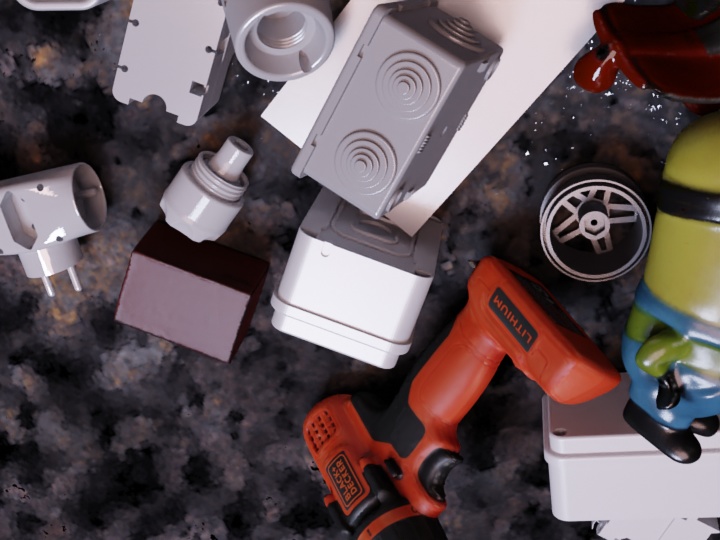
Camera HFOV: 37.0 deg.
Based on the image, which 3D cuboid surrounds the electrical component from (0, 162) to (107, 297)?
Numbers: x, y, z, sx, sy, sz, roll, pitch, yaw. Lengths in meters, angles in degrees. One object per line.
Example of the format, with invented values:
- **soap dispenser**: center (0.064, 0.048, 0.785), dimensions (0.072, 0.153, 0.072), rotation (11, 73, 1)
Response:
- **electrical component**: center (-0.196, -0.021, 0.666), dimensions (0.077, 0.043, 0.079), rotation (-11, 110, 13)

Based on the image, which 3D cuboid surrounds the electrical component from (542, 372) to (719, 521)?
- **electrical component**: center (0.168, 0.103, 0.644), dimensions (0.113, 0.078, 0.057), rotation (-4, 114, 10)

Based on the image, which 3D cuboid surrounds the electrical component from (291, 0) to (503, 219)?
- **electrical component**: center (0.021, -0.078, 0.513), dimensions (0.048, 0.100, 0.099), rotation (33, 114, 8)

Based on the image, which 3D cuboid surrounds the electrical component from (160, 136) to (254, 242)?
- **electrical component**: center (-0.087, -0.050, 0.638), dimensions (0.043, 0.043, 0.062), rotation (36, 112, -7)

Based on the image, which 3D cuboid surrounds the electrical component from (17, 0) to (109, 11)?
- **electrical component**: center (-0.157, -0.193, 0.580), dimensions (0.054, 0.059, 0.095), rotation (1, 113, 8)

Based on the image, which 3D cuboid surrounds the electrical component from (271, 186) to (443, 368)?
- **electrical component**: center (0.000, 0.000, 0.608), dimensions (0.078, 0.113, 0.057), rotation (20, 111, 0)

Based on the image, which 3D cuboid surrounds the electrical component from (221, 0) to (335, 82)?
- **electrical component**: center (-0.041, -0.128, 0.539), dimensions (0.055, 0.047, 0.055), rotation (-9, 144, -6)

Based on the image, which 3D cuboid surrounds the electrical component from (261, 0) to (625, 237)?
- **electrical component**: center (0.049, -0.126, 0.576), dimensions (0.105, 0.060, 0.186), rotation (38, 113, -8)

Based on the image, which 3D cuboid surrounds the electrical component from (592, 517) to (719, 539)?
- **electrical component**: center (0.186, 0.156, 0.683), dimensions (0.064, 0.042, 0.081), rotation (26, 114, -1)

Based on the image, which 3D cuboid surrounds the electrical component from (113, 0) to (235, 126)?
- **electrical component**: center (-0.096, -0.135, 0.597), dimensions (0.050, 0.055, 0.089), rotation (20, 114, 0)
